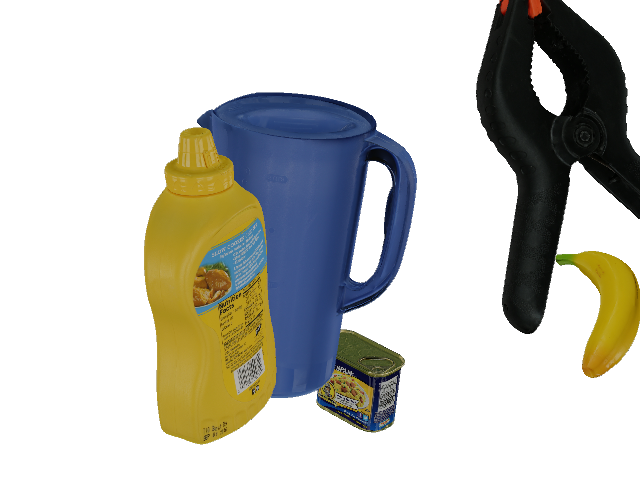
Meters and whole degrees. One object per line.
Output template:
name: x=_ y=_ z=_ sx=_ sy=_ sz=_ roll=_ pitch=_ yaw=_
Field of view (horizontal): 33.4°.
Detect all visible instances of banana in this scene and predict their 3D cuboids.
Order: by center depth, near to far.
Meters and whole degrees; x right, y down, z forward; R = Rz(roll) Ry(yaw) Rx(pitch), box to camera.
banana: x=0.272 y=0.061 z=1.016 sx=0.070 sy=0.037 sz=0.197 roll=-28 pitch=23 yaw=19

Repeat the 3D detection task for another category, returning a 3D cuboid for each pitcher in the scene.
pitcher: x=-0.021 y=0.007 z=0.890 sx=0.144 sy=0.243 sz=0.149 roll=-6 pitch=25 yaw=-25

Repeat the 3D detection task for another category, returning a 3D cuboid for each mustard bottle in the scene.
mustard bottle: x=-0.069 y=0.023 z=0.662 sx=0.058 sy=0.192 sz=0.096 roll=12 pitch=29 yaw=29

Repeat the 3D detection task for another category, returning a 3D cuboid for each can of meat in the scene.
can of meat: x=0.044 y=0.163 z=1.235 sx=0.102 sy=0.084 sz=0.057 roll=24 pitch=30 yaw=36

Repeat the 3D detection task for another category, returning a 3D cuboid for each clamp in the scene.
clamp: x=0.117 y=-0.041 z=0.533 sx=0.120 sy=0.171 sz=0.039 roll=-29 pitch=3 yaw=-21
